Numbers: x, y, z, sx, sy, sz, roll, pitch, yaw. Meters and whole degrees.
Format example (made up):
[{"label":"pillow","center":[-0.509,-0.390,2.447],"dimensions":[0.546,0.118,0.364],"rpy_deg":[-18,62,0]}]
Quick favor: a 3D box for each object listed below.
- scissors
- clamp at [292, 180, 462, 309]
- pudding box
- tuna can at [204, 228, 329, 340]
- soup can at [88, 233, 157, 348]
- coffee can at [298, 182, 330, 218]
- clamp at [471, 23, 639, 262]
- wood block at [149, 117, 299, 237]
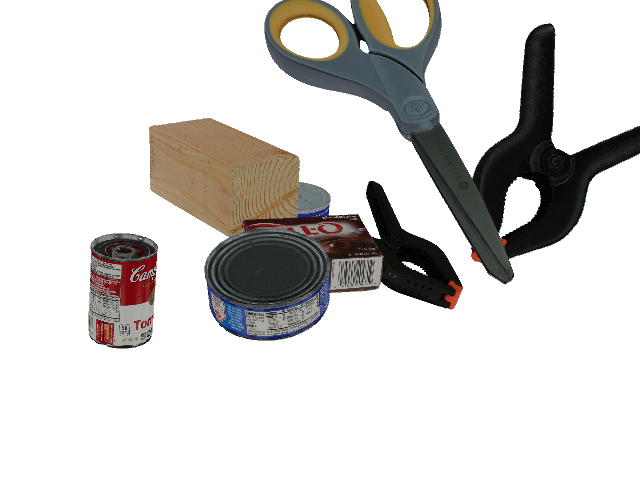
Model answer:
[{"label":"scissors","center":[0.024,-0.059,0.488],"dimensions":[0.096,0.202,0.016],"rpy_deg":[-7,-37,3]},{"label":"clamp","center":[0.072,0.012,1.242],"dimensions":[0.164,0.036,0.210],"rpy_deg":[-21,51,-38]},{"label":"pudding box","center":[-0.009,0.012,0.953],"dimensions":[0.113,0.039,0.090],"rpy_deg":[-1,27,-13]},{"label":"tuna can","center":[-0.036,0.030,0.737],"dimensions":[0.086,0.034,0.086],"rpy_deg":[-2,37,1]},{"label":"soup can","center":[-0.205,0.052,1.103],"dimensions":[0.068,0.102,0.068],"rpy_deg":[6,21,-2]},{"label":"coffee can","center":[-0.040,0.000,1.500],"dimensions":[0.103,0.140,0.103],"rpy_deg":[3,25,-1]},{"label":"clamp","center":[0.167,-0.052,0.736],"dimensions":[0.120,0.171,0.039],"rpy_deg":[26,-5,2]},{"label":"wood block","center":[-0.120,-0.078,1.285],"dimensions":[0.090,0.090,0.206],"rpy_deg":[-12,25,-33]}]
